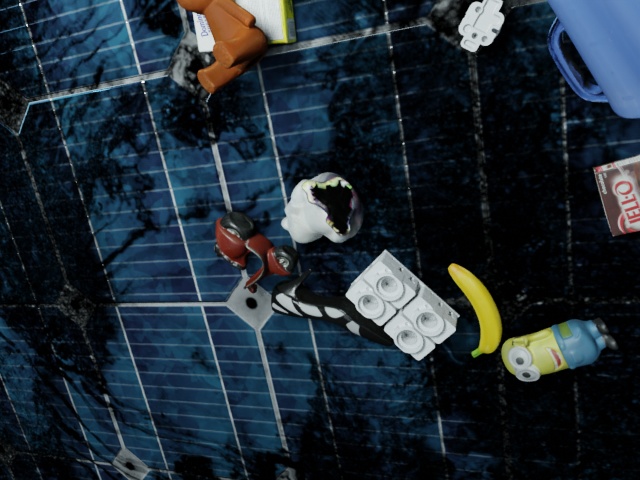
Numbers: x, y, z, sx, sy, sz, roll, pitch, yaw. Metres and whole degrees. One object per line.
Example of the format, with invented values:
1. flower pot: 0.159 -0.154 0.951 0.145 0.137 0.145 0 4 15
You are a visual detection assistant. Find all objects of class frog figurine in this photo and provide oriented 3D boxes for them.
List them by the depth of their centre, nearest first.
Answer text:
1. frog figurine: 0.003 -0.048 0.954 0.137 0.125 0.157 36 154 -6
